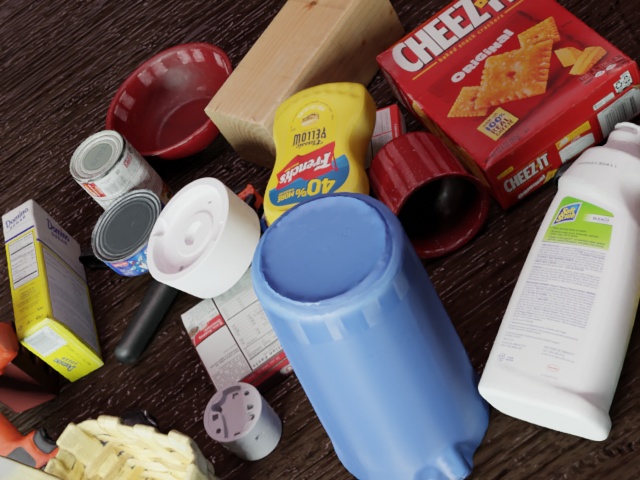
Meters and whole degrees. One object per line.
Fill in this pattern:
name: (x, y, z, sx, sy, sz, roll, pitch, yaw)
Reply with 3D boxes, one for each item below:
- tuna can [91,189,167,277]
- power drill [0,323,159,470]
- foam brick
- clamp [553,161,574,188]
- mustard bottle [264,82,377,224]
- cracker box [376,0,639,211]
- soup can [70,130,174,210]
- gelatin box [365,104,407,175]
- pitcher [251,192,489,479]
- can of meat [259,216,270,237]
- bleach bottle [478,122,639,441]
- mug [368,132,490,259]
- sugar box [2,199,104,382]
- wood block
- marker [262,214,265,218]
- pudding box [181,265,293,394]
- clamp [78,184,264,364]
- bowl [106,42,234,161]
tuna can: (-0.185, -0.007, 1.069, 0.086, 0.033, 0.086, -18, 50, 23)
power drill: (-0.258, 0.167, 0.958, 0.184, 0.057, 0.188, -42, 77, 3)
foam brick: (-0.303, 0.126, 1.056, 0.051, 0.078, 0.053, -23, 48, 14)
clamp: (0.284, -0.072, 0.904, 0.171, 0.039, 0.120, -45, 52, -4)
mustard bottle: (-0.002, -0.051, 0.953, 0.096, 0.058, 0.191, -11, 52, 23)
cracker box: (0.173, -0.150, 1.001, 0.164, 0.072, 0.214, -36, 46, 0)
soup can: (-0.208, -0.059, 1.125, 0.069, 0.102, 0.068, -15, 51, 19)
gelatin box: (0.043, -0.087, 1.055, 0.089, 0.030, 0.073, -16, 51, 18)
pitcher: (0.032, 0.071, 0.796, 0.149, 0.242, 0.145, 1, 54, 23)
can of meat: (-0.007, 0.001, 0.998, 0.084, 0.057, 0.102, -33, 46, 6)
bleach bottle: (0.212, 0.022, 0.832, 0.103, 0.068, 0.250, 12, 70, 38)
mug: (0.088, -0.034, 0.961, 0.117, 0.093, 0.081, -61, 33, 28)
sugar box: (-0.274, 0.050, 1.088, 0.048, 0.093, 0.176, -31, 46, 5)
wood block: (-0.013, -0.178, 1.114, 0.091, 0.090, 0.206, 21, 69, 39)
marker: (-0.051, -0.016, 1.061, 0.020, 0.020, 0.121, 2, 58, 30)
pudding box: (-0.069, 0.088, 0.981, 0.090, 0.039, 0.114, -35, 49, 1)
clamp: (-0.152, 0.010, 1.086, 0.210, 0.036, 0.165, -41, 48, -1)
bowl: (-0.157, -0.143, 1.191, 0.162, 0.055, 0.162, -15, 50, 19)
